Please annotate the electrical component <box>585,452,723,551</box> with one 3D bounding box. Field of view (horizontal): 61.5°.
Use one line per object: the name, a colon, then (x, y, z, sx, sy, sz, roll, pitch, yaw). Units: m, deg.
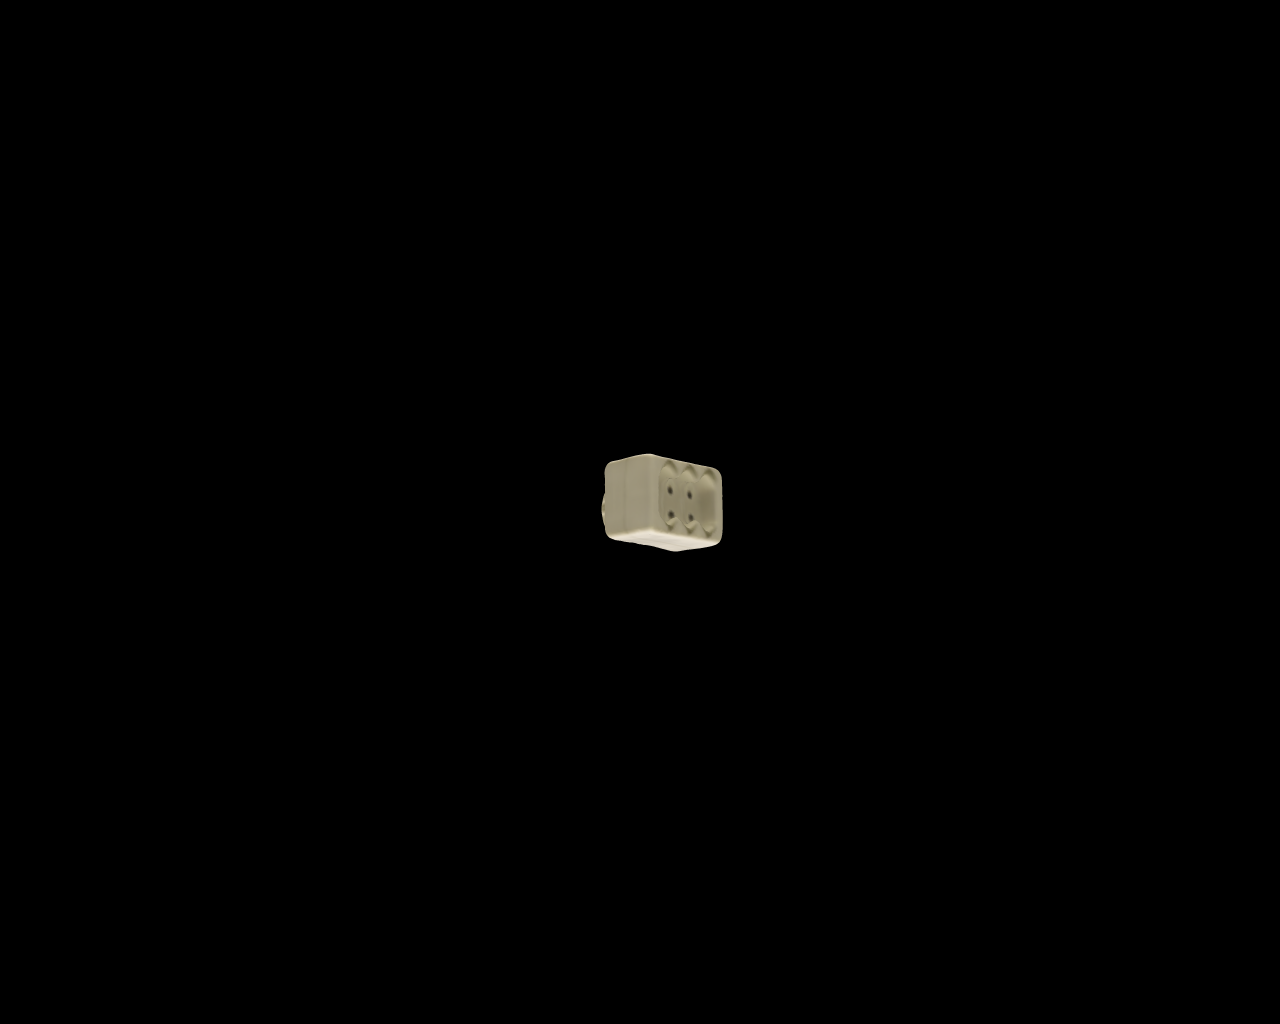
electrical component: (0.001, -0.003, 0.650, 0.076, 0.047, 0.066, -10, -14, 42)
